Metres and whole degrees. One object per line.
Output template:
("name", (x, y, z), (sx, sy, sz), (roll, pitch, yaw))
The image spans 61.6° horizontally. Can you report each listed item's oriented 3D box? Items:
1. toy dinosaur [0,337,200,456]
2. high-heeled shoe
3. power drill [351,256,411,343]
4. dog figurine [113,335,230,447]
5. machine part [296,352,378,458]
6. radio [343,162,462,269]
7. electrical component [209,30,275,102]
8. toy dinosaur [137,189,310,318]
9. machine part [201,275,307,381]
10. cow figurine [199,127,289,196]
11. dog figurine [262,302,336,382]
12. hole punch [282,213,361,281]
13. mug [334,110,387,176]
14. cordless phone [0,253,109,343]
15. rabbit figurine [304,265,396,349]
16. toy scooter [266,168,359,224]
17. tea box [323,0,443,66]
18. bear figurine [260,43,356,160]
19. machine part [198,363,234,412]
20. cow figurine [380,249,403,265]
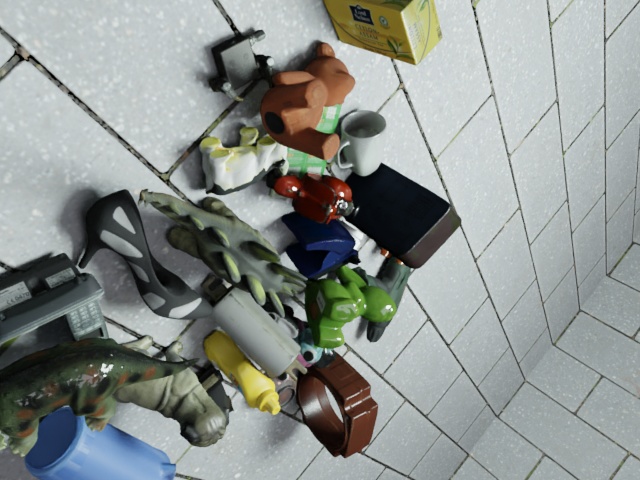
("toy dinosaur", (-0.345, 0.193, 0.714), (0.405, 0.131, 0.192), (-21, 162, -31))
("high-heeled shoe", (-0.231, 0.025, 0.790), (0.248, 0.086, 0.145), (29, 111, -35))
("power drill", (0.121, 0.143, 1.256), (0.207, 0.086, 0.232), (14, 105, -45))
("dog figurine", (-0.254, 0.254, 0.866), (0.172, 0.191, 0.121), (2, 115, -44))
("machine part", (0.032, 0.377, 1.235), (0.087, 0.201, 0.201), (-18, 129, -34))
("radio", (0.136, -0.054, 1.011), (0.131, 0.230, 0.073), (-50, 138, -1))
("electrical component", (-0.110, -0.245, 0.767), (0.102, 0.045, 0.078), (-32, 137, -27))
("toy dinosaur", (-0.129, 0.016, 0.816), (0.105, 0.199, 0.470), (-57, 143, -2))
("machine part", (-0.118, 0.160, 0.950), (0.243, 0.079, 0.079), (46, 79, -8))
("cow figurine", (-0.104, -0.123, 0.844), (0.167, 0.068, 0.098), (-21, 136, -30))
("dog figurine", (-0.049, 0.194, 1.105), (0.108, 0.191, 0.219), (-44, 174, 14))
("hole punch", (-0.002, -0.003, 0.991), (0.116, 0.142, 0.092), (-25, 130, -16))
("mug", (0.073, -0.165, 0.986), (0.109, 0.081, 0.107), (-40, 146, -23))
("cordless phone", (-0.371, 0.121, 0.748), (0.146, 0.089, 0.184), (-29, 149, -29))
("rabbit figurine", (0.059, 0.127, 1.044), (0.170, 0.159, 0.121), (2, 118, -25))
("toy scooter", (0.006, -0.069, 0.918), (0.184, 0.135, 0.075), (8, 110, -47))
("tea box", (0.092, -0.337, 0.808), (0.068, 0.170, 0.098), (-47, 139, -10))
("bear figurine", (0.005, -0.217, 0.815), (0.196, 0.132, 0.120), (-43, 131, -35))
("machine part", (-0.214, 0.306, 1.067), (0.084, 0.039, 0.138), (-46, 139, -23))
("cow figurine", (0.190, -0.012, 1.207), (0.195, 0.086, 0.127), (7, 104, -53))
